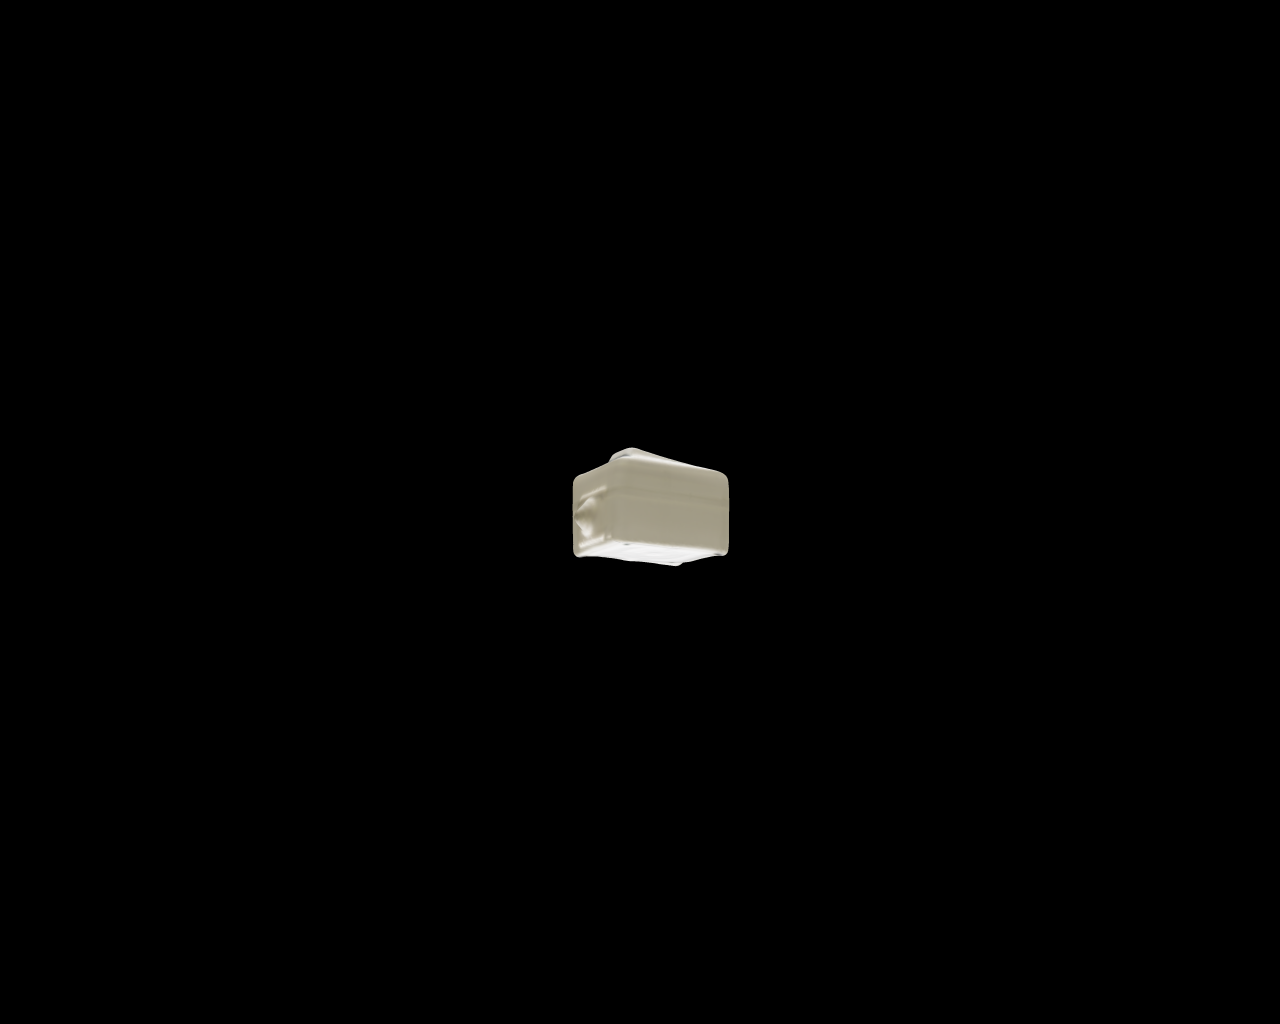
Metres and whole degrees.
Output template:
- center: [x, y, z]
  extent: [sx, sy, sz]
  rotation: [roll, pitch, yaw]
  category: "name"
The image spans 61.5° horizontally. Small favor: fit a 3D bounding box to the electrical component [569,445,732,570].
- center: [0.001, -0.003, 0.650]
  extent: [0.096, 0.061, 0.061]
  rotation: [7, -14, -30]
  category: "electrical component"
